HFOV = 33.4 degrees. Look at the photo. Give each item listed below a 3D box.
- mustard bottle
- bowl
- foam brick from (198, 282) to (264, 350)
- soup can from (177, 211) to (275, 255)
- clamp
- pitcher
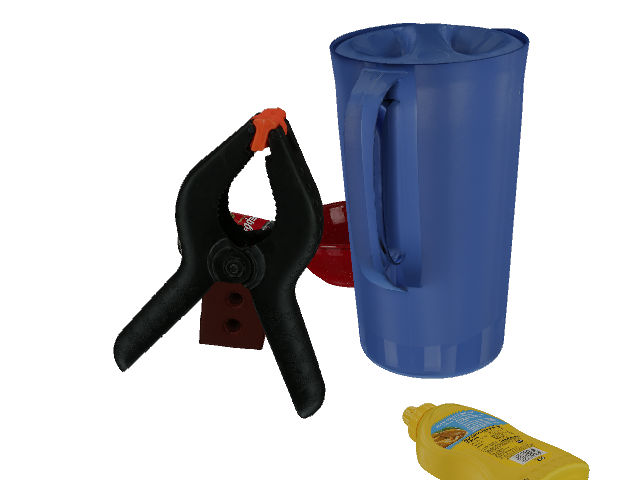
[{"bbox_3d":[0.146,0.197,0.992,0.096,0.058,0.192,-16,25,-35],"label":"mustard bottle"},{"bbox_3d":[0.043,0.005,1.035,0.162,0.055,0.162,-7,17,2],"label":"bowl"},{"bbox_3d":[-0.066,0.041,0.857,0.053,0.078,0.051,6,14,1],"label":"foam brick"},{"bbox_3d":[-0.107,0.000,1.249,0.102,0.068,0.068,13,4,19],"label":"soup can"},{"bbox_3d":[-0.053,0.013,0.575,0.120,0.171,0.039,4,17,1],"label":"clamp"},{"bbox_3d":[0.072,-0.025,0.752,0.149,0.243,0.145,-9,23,-14],"label":"pitcher"}]
